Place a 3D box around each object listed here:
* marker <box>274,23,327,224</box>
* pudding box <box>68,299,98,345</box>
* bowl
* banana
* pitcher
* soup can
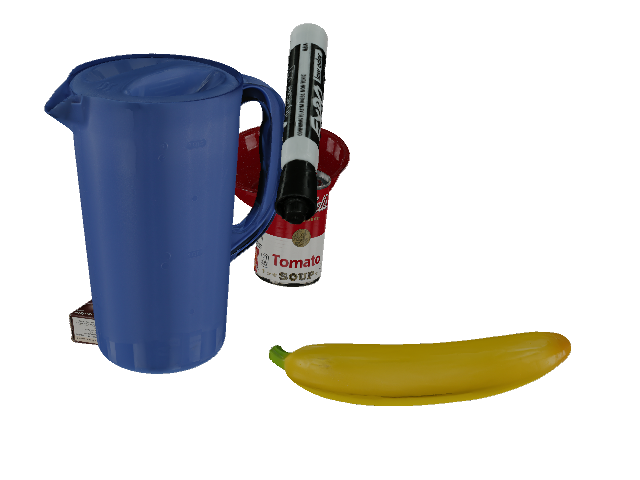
[{"bbox_3d":[-0.008,-0.056,0.500,0.020,0.121,0.020,2,-39,1],"label":"marker"},{"bbox_3d":[-0.212,0.089,1.206,0.114,0.039,0.090,3,17,18],"label":"pudding box"},{"bbox_3d":[-0.045,-0.078,1.276,0.162,0.055,0.162,-2,35,1],"label":"bowl"},{"bbox_3d":[0.063,0.077,0.673,0.198,0.037,0.069,0,25,3],"label":"banana"},{"bbox_3d":[-0.119,-0.022,0.856,0.149,0.243,0.144,11,27,18],"label":"pitcher"},{"bbox_3d":[-0.028,-0.014,1.036,0.068,0.102,0.068,5,20,-2],"label":"soup can"}]
